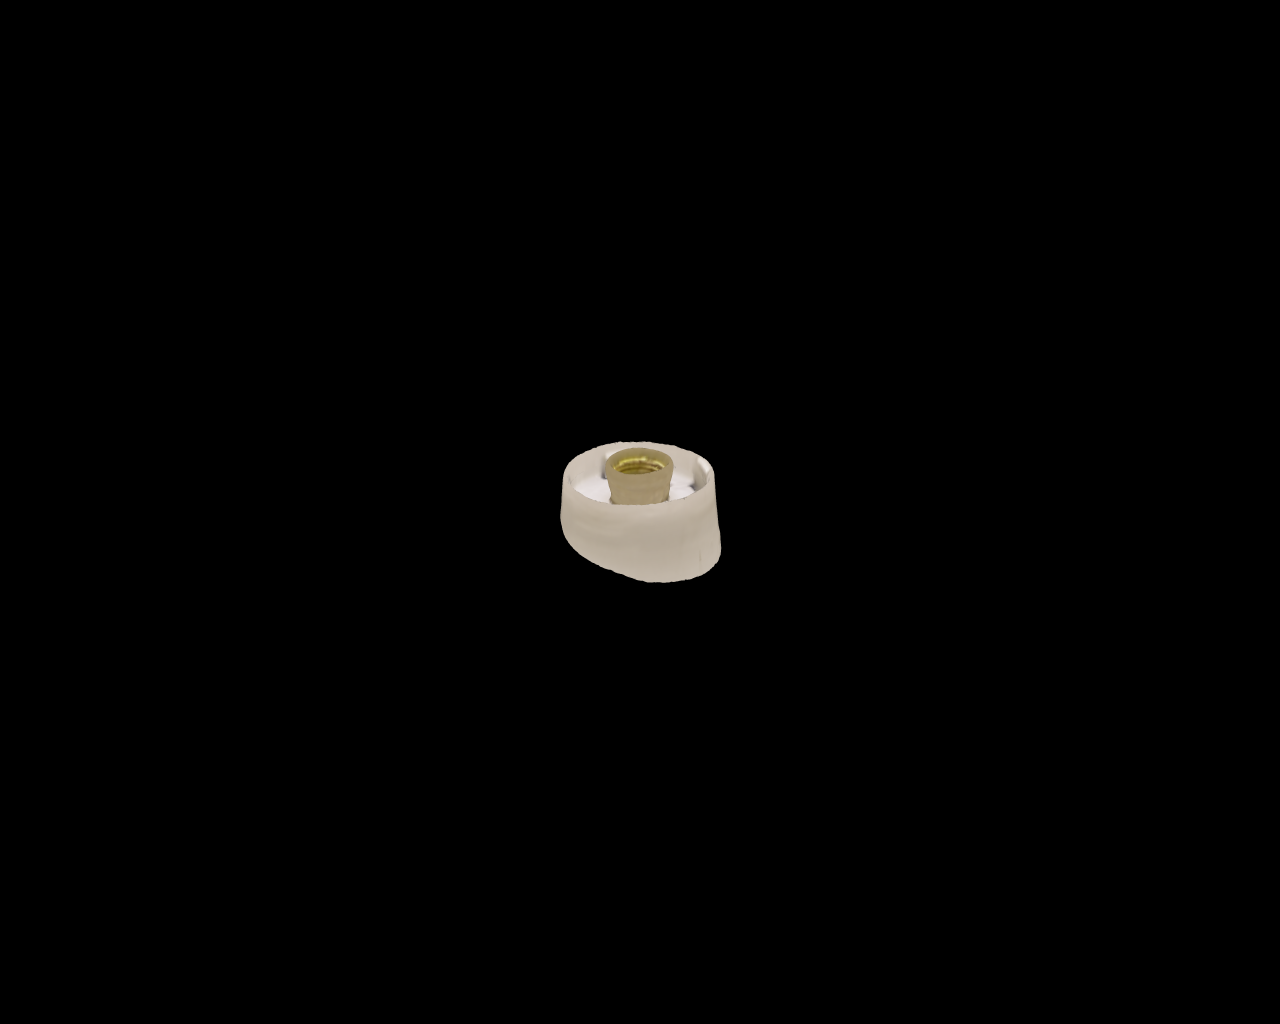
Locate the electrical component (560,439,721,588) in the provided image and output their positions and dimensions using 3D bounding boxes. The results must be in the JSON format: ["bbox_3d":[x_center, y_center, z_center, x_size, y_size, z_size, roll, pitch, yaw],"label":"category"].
[{"bbox_3d":[0.001,-0.003,0.650,0.099,0.064,0.099,0,27,0],"label":"electrical component"}]
